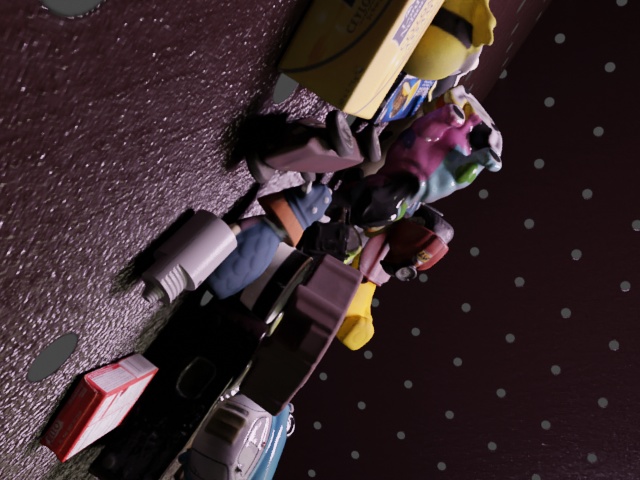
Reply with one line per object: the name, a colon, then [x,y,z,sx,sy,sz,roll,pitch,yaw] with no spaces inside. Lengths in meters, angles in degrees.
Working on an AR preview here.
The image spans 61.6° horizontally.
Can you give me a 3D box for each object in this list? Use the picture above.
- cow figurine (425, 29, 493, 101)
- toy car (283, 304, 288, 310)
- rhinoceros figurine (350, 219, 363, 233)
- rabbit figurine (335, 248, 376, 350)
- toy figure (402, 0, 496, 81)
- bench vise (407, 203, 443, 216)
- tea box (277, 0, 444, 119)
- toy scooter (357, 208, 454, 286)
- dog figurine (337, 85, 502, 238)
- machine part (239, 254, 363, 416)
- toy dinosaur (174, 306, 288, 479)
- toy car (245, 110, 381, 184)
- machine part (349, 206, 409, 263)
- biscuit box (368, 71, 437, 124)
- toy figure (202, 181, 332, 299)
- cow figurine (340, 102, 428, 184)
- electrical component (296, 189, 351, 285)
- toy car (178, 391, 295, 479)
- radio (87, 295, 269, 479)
cow figurine: [0.211,-0.291,0.866,0.098,0.068,0.167,-33,156,-51]
toy car: [-0.089,0.175,0.974,0.202,0.074,0.056,-52,167,-14]
rhinoceros figurine: [0.043,-0.039,0.912,0.190,0.073,0.112,-56,160,17]
rabbit figurine: [0.066,0.082,0.914,0.173,0.122,0.162,-55,174,2]
toy figure: [0.118,-0.237,0.491,0.082,0.089,0.180,-63,164,-81]
bench vise: [0.177,-0.116,1.072,0.223,0.129,0.240,-49,154,14]
tea box: [0.048,-0.186,0.420,0.169,0.068,0.098,-57,171,18]
toy scooter: [0.112,0.017,0.792,0.135,0.075,0.184,-53,-162,-4]
dog figurine: [0.123,-0.095,0.726,0.219,0.108,0.191,-34,-166,31]
machine part: [-0.022,0.098,0.580,0.179,0.056,0.179,-58,178,-3]
toy dinosaur: [-0.124,0.199,0.814,0.471,0.105,0.198,-49,166,-55]
toy car: [-0.001,-0.087,0.500,0.089,0.053,0.202,-12,-178,18]
machine part: [0.070,0.005,1.007,0.243,0.079,0.079,-37,178,24]
biscuit box: [0.082,-0.179,0.620,0.059,0.063,0.202,-57,170,25]
toy figure: [-0.054,-0.008,0.525,0.154,0.058,0.064,-41,162,-18]
cow figurine: [0.115,-0.138,0.820,0.195,0.127,0.085,-41,169,0]
electrical component: [-0.001,-0.002,0.697,0.114,0.058,0.134,117,-19,-52]
toy car: [-0.100,0.245,0.643,0.161,0.109,0.102,-59,154,-28]
radio: [-0.148,0.167,0.598,0.229,0.073,0.131,-56,-178,-10]
